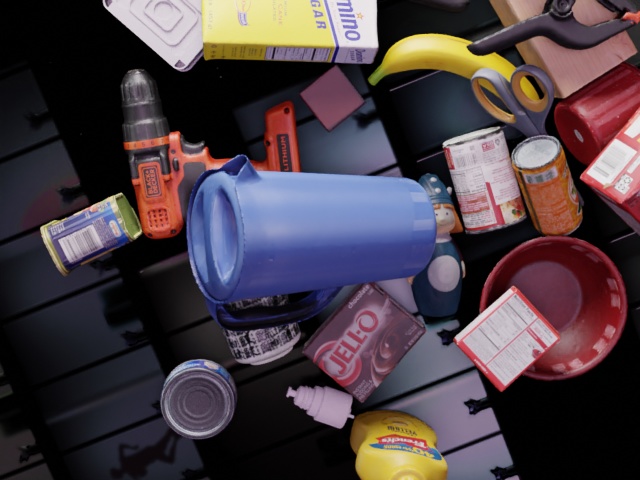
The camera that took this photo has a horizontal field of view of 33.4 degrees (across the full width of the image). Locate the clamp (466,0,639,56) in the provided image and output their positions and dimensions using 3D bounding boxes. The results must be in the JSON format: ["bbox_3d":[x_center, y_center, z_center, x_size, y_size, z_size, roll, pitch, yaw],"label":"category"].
[{"bbox_3d":[0.227,-0.223,1.055,0.171,0.039,0.120,17,104,-4],"label":"clamp"}]

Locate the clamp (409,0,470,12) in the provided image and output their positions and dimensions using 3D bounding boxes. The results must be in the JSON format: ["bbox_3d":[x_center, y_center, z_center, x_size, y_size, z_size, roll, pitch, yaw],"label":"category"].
[{"bbox_3d":[0.043,-0.304,1.126,0.210,0.036,0.164,-11,108,3],"label":"clamp"}]

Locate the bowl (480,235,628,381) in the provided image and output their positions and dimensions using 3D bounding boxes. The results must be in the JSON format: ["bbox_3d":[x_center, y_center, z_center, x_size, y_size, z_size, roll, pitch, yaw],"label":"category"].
[{"bbox_3d":[0.253,0.071,1.182,0.162,0.055,0.162,0,99,-1],"label":"bowl"}]

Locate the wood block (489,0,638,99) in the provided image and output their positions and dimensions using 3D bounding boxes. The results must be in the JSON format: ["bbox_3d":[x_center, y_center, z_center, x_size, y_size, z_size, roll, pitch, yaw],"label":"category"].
[{"bbox_3d":[0.231,-0.261,1.115,0.091,0.090,0.206,-32,98,4],"label":"wood block"}]

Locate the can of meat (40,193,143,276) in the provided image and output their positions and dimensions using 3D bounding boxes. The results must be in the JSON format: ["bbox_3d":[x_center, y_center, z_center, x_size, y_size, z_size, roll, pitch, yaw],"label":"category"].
[{"bbox_3d":[-0.241,-0.009,1.138,0.084,0.102,0.057,-25,97,0],"label":"can of meat"}]

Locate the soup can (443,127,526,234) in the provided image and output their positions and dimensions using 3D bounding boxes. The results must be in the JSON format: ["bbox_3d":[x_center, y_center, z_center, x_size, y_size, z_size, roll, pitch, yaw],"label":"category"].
[{"bbox_3d":[0.177,-0.065,1.154,0.068,0.068,0.102,-17,98,1],"label":"soup can"}]

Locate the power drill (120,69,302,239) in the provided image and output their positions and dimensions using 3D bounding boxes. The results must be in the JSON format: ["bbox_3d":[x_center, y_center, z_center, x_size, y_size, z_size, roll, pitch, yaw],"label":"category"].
[{"bbox_3d":[-0.117,-0.101,1.150,0.187,0.057,0.184,-7,103,3],"label":"power drill"}]

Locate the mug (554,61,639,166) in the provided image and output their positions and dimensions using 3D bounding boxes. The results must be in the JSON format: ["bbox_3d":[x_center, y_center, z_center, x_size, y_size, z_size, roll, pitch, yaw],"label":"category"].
[{"bbox_3d":[0.305,-0.122,1.136,0.081,0.117,0.093,-31,56,-10],"label":"mug"}]

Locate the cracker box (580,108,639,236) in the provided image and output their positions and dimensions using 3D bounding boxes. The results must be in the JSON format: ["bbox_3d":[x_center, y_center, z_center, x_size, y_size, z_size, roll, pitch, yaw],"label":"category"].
[{"bbox_3d":[0.392,-0.065,1.107,0.213,0.072,0.164,34,98,-39],"label":"cracker box"}]

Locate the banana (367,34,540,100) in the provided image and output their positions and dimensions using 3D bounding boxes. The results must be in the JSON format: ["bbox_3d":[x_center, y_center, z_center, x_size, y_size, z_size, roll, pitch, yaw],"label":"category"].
[{"bbox_3d":[0.155,-0.182,1.154,0.198,0.037,0.070,13,122,-1],"label":"banana"}]

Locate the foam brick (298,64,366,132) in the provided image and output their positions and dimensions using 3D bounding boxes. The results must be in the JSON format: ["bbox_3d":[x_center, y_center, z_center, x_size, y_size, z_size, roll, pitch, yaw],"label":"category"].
[{"bbox_3d":[0.013,-0.151,1.133,0.053,0.078,0.051,-38,95,4],"label":"foam brick"}]

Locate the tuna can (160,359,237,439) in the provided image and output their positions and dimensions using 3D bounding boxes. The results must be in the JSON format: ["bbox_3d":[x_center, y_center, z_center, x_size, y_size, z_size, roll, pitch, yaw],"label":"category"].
[{"bbox_3d":[-0.136,0.180,1.203,0.086,0.034,0.086,0,99,-1],"label":"tuna can"}]

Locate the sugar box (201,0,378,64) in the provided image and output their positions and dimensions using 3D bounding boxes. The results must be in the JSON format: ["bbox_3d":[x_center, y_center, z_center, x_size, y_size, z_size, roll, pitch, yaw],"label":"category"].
[{"bbox_3d":[-0.031,-0.229,1.079,0.176,0.048,0.093,-1,75,-5],"label":"sugar box"}]

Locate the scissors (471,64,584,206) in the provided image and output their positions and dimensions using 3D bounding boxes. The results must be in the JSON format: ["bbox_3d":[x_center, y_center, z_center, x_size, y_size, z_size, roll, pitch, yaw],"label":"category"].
[{"bbox_3d":[0.244,-0.115,1.131,0.201,0.096,0.016,41,57,-14],"label":"scissors"}]

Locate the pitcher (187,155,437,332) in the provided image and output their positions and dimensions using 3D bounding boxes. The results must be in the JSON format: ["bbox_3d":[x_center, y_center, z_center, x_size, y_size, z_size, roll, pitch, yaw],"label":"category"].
[{"bbox_3d":[-0.007,0.001,1.095,0.242,0.149,0.145,-3,70,-30],"label":"pitcher"}]

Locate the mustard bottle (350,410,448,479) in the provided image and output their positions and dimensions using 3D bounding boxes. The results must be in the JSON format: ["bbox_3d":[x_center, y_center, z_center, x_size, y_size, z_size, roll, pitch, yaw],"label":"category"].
[{"bbox_3d":[0.085,0.237,1.136,0.096,0.191,0.058,13,98,-3],"label":"mustard bottle"}]

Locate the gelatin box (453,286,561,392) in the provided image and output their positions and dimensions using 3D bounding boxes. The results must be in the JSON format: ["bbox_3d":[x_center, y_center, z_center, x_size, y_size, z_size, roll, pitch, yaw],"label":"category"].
[{"bbox_3d":[0.200,0.105,1.144,0.089,0.030,0.073,-43,95,5],"label":"gelatin box"}]

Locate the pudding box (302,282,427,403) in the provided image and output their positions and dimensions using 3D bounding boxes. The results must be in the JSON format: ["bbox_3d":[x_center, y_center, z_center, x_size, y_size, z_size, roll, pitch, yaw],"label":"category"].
[{"bbox_3d":[0.049,0.110,1.193,0.090,0.039,0.113,40,95,-5],"label":"pudding box"}]
